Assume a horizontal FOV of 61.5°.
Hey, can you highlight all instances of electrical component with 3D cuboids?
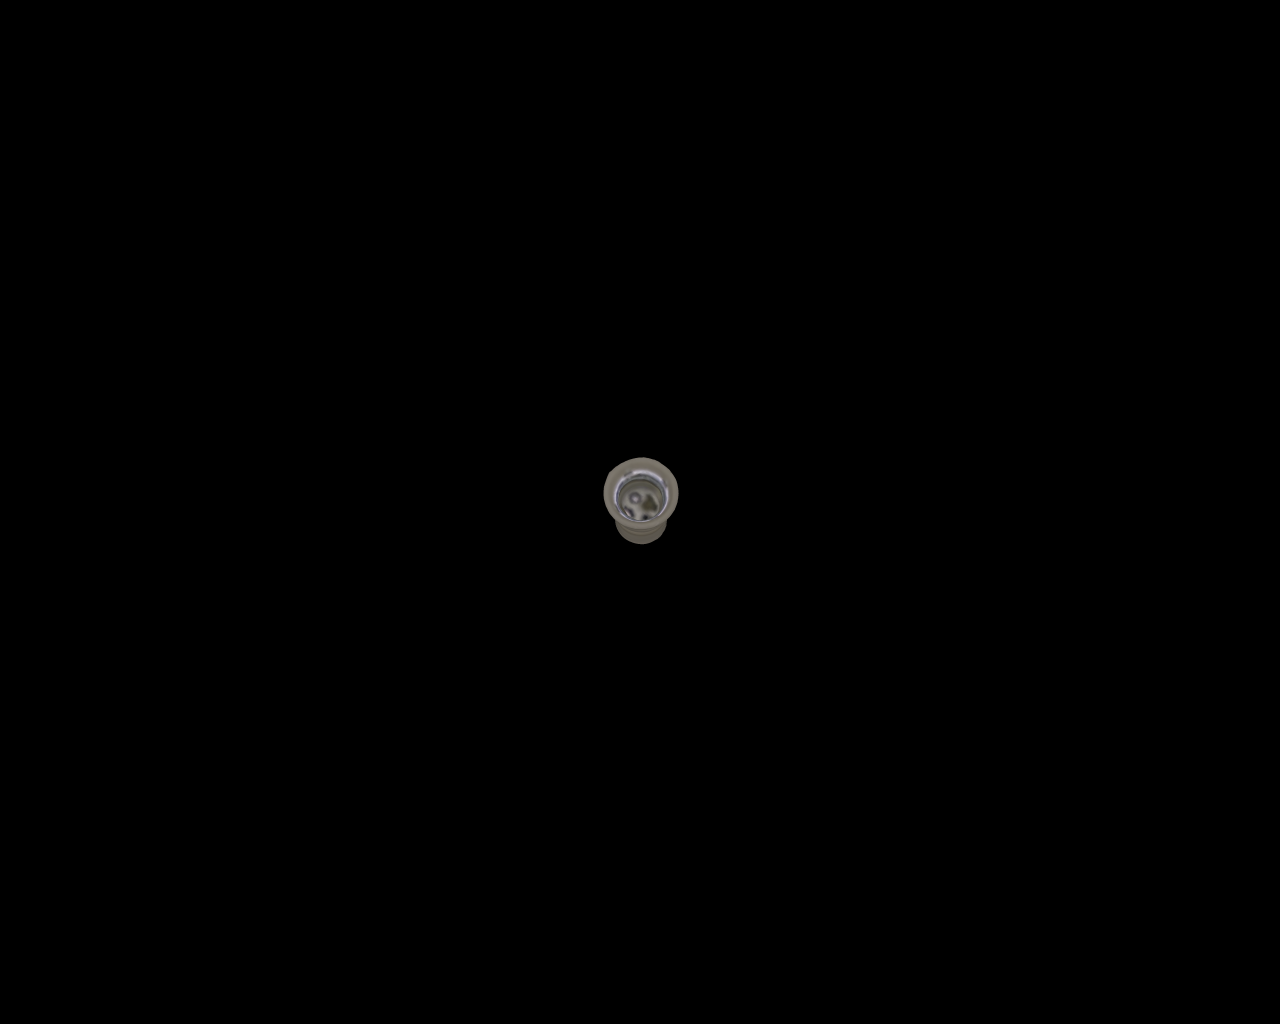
[{"bbox_3d":[0.001,-0.003,0.650,0.044,0.044,0.065,0,-16,0],"label":"electrical component"}]
